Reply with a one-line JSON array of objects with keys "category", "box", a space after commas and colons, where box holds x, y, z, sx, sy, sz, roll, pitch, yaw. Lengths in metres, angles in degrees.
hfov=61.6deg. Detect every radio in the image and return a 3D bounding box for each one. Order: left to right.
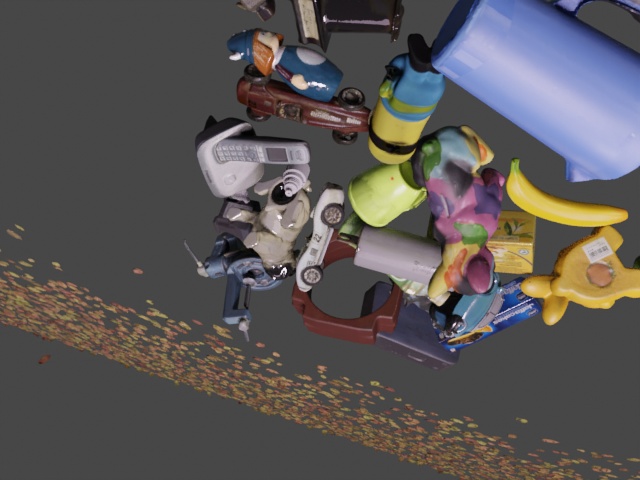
[{"category": "radio", "box": [0.204, 0.194, 1.201, 0.230, 0.131, 0.073, 22, 148, -8]}]

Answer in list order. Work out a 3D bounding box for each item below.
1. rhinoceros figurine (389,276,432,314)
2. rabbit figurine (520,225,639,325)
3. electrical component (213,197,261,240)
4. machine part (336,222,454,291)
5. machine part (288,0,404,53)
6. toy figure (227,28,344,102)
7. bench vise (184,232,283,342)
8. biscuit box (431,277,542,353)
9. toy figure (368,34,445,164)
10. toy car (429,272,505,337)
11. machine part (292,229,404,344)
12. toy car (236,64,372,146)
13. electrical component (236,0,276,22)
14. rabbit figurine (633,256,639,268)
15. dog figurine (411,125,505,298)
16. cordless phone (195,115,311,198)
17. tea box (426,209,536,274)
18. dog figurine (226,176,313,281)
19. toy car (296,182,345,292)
[{"category": "rhinoceros figurine", "box": [0.225, 0.114, 1.127, 0.190, 0.073, 0.112, 36, 156, -31]}, {"category": "rabbit figurine", "box": [0.421, 0.070, 0.874, 0.122, 0.162, 0.173, 55, -173, 12]}, {"category": "electrical component", "box": [-0.143, -0.038, 1.060, 0.119, 0.075, 0.047, 16, 153, 11]}, {"category": "machine part", "box": [0.145, 0.027, 0.877, 0.243, 0.079, 0.079, 16, 150, 10]}, {"category": "machine part", "box": [0.031, -0.263, 0.635, 0.139, 0.039, 0.084, 8, 140, 21]}, {"category": "toy figure", "box": [-0.046, -0.234, 0.699, 0.154, 0.064, 0.057, 25, 106, -7]}, {"category": "bench vise", "box": [-0.172, 0.084, 1.134, 0.224, 0.241, 0.128, -6, 142, 8]}, {"category": "biscuit box", "box": [0.324, 0.147, 1.051, 0.203, 0.059, 0.062, -31, 132, 19]}, {"category": "toy figure", "box": [0.108, -0.173, 0.690, 0.082, 0.089, 0.180, 26, 152, 1]}, {"category": "toy car", "box": [0.281, 0.110, 0.986, 0.103, 0.161, 0.109, 26, -179, -21]}, {"category": "machine part", "box": [0.060, 0.088, 1.034, 0.202, 0.201, 0.087, 9, 151, 15]}, {"category": "toy car", "box": [-0.024, -0.189, 0.772, 0.202, 0.053, 0.089, 18, 147, 3]}, {"category": "electrical component", "box": [-0.082, -0.307, 0.620, 0.078, 0.045, 0.102, -37, 128, 22]}, {"category": "rabbit figurine", "box": [0.536, 0.044, 0.785, 0.121, 0.159, 0.170, 15, 136, 25]}, {"category": "dog figurine", "box": [0.193, -0.027, 0.758, 0.109, 0.219, 0.191, -12, 140, 35]}, {"category": "cordless phone", "box": [-0.100, -0.130, 0.882, 0.184, 0.089, 0.146, 7, 148, 10]}, {"category": "tea box", "box": [0.273, 0.001, 0.908, 0.170, 0.068, 0.098, 4, 148, 21]}, {"category": "dog figurine", "box": [-0.060, -0.017, 1.008, 0.172, 0.121, 0.190, -29, 147, 7]}, {"category": "toy car", "box": [-0.002, -0.003, 0.949, 0.056, 0.073, 0.201, 18, 108, -3]}]
